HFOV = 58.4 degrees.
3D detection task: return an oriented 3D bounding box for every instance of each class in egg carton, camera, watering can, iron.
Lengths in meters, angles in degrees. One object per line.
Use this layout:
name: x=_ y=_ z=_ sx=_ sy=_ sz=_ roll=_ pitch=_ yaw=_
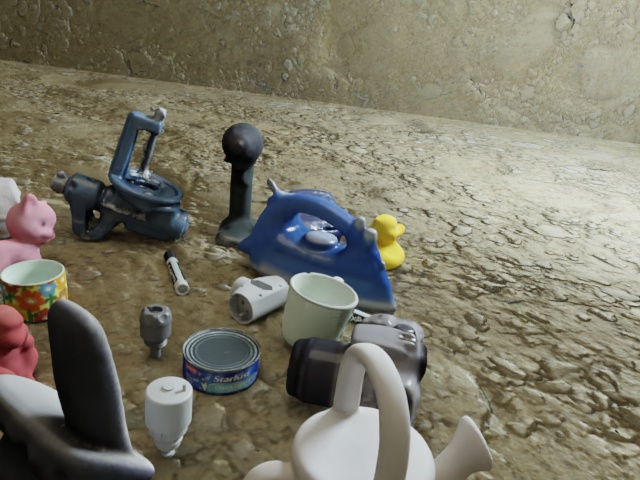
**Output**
egg carton: x=-0.538 y=-0.054 z=0.914 sx=0.107 sy=0.069 sz=0.150 roll=-4 pitch=25 yaw=-26
camera: x=0.040 y=0.129 z=0.608 sx=0.136 sy=0.101 sz=0.143 roll=10 pitch=22 yaw=6
watering can: x=0.035 y=0.161 z=0.405 sx=0.173 sy=0.194 sz=0.100 roll=-10 pitch=28 yaw=-36
iron: x=0.008 y=0.003 z=0.852 sx=0.257 sy=0.141 sz=0.119 roll=19 pitch=25 yaw=26

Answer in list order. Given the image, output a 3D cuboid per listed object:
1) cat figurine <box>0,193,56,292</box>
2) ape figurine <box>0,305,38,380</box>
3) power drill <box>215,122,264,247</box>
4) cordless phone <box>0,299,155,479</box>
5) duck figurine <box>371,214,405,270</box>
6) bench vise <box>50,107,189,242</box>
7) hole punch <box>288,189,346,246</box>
cat figurine: x=-0.409 y=-0.007 z=0.777 sx=0.067 sy=0.118 sz=0.128 roll=16 pitch=24 yaw=22
ape figurine: x=-0.310 y=0.108 z=0.561 sx=0.076 sy=0.092 sz=0.078 roll=11 pitch=22 yaw=9
power drill: x=-0.133 y=-0.100 z=0.971 sx=0.075 sy=0.208 sz=0.229 roll=4 pitch=22 yaw=-6
cordless phone: x=-0.202 y=0.116 z=0.451 sx=0.147 sy=0.185 sz=0.094 roll=20 pitch=25 yaw=29
duck figurine: x=0.101 y=-0.001 z=0.965 sx=0.105 sy=0.086 sz=0.077 roll=-7 pitch=26 yaw=-31
bench vise: x=-0.312 y=-0.102 z=0.904 sx=0.208 sy=0.220 sz=0.121 roll=-4 pitch=25 yaw=-26
hole punch: x=-0.010 y=-0.033 z=1.003 sx=0.109 sy=0.091 sz=0.100 roll=-4 pitch=25 yaw=-26
